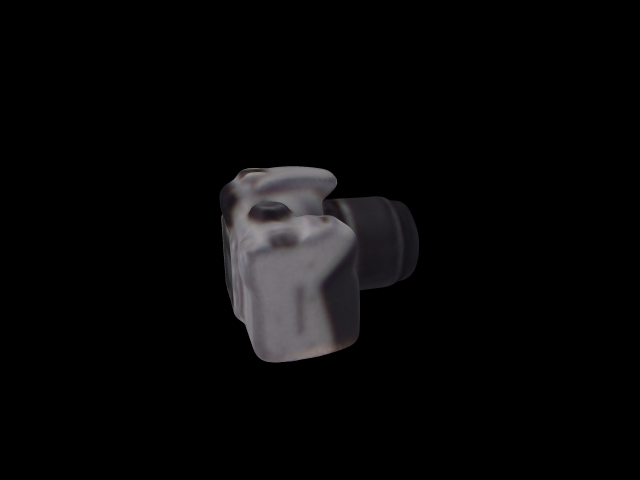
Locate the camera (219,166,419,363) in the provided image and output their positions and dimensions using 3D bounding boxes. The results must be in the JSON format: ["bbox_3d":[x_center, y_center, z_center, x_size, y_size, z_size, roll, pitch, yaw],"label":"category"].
[{"bbox_3d":[0.004,0.001,0.400,0.137,0.101,0.143,-6,19,-16],"label":"camera"}]
